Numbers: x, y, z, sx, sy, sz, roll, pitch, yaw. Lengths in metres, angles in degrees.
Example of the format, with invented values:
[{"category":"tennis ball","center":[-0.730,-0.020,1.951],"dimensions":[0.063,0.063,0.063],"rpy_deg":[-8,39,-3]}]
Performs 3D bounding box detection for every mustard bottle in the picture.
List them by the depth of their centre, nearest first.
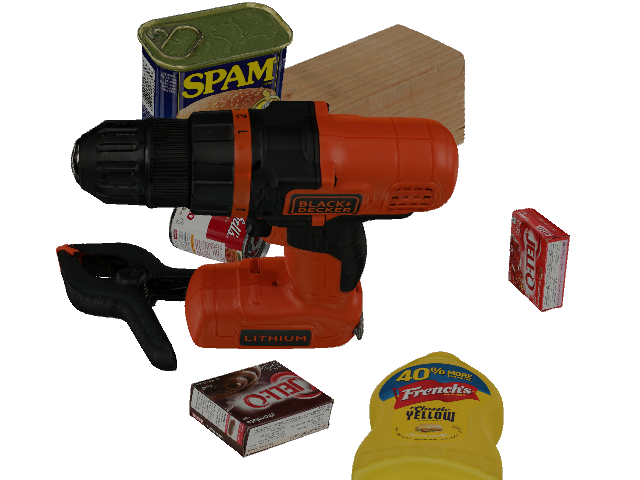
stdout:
[{"category":"mustard bottle","center":[0.081,0.129,0.757],"dimensions":[0.096,0.058,0.191],"rpy_deg":[-1,19,11]}]

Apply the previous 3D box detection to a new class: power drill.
[{"category":"power drill","center":[-0.034,-0.003,0.568],"dimensions":[0.184,0.057,0.188],"rpy_deg":[1,-29,-7]}]

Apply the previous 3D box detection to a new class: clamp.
[{"category":"clamp","center":[-0.135,0.036,0.851],"dimensions":[0.172,0.039,0.120],"rpy_deg":[28,38,32]}]

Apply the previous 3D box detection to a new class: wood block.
[{"category":"wood block","center":[0.016,-0.098,0.894],"dimensions":[0.205,0.091,0.090],"rpy_deg":[-26,41,-27]}]

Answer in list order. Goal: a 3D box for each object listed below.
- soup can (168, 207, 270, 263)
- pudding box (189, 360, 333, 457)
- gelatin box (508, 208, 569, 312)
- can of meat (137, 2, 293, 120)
[{"category":"soup can","center":[-0.116,-0.011,1.240],"dimensions":[0.102,0.068,0.068],"rpy_deg":[16,6,21]},{"category":"pudding box","center":[-0.058,0.161,1.038],"dimensions":[0.113,0.039,0.090],"rpy_deg":[-13,29,-41]},{"category":"gelatin box","center":[0.231,0.020,1.140],"dimensions":[0.030,0.089,0.073],"rpy_deg":[-11,29,-17]},{"category":"can of meat","center":[-0.074,-0.108,0.738],"dimensions":[0.102,0.084,0.057],"rpy_deg":[-17,49,-25]}]
